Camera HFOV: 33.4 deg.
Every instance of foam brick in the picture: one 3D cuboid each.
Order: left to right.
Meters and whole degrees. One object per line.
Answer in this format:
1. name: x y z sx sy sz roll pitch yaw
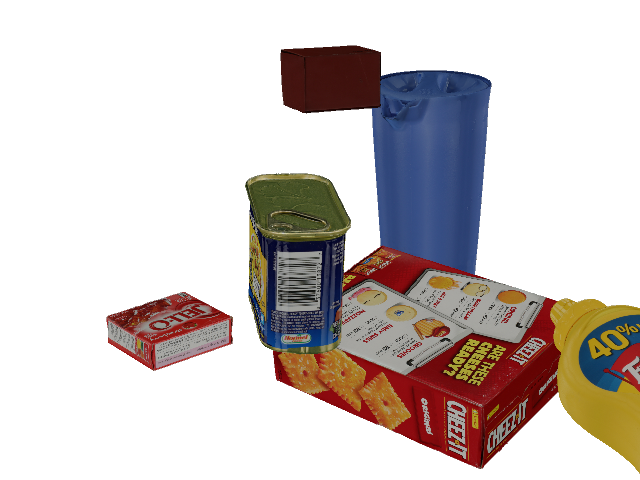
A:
1. foam brick: 0.010 -0.145 0.958 0.078 0.051 0.053 -7 19 -23

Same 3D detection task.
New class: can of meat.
1. can of meat: -0.016 0.014 0.679 0.057 0.084 0.102 -2 23 -10

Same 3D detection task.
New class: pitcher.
1. pitcher: 0.130 -0.069 1.214 0.149 0.243 0.145 -5 22 -8

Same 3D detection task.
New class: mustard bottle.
1. mustard bottle: 0.194 0.088 0.615 0.096 0.058 0.192 -18 33 -17

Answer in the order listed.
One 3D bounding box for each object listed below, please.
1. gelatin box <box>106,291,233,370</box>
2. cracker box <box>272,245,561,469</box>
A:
1. gelatin box: -0.134 0.079 0.952 0.089 0.030 0.073 -17 28 -39
2. cracker box: 0.090 0.092 0.912 0.214 0.072 0.163 19 36 36
